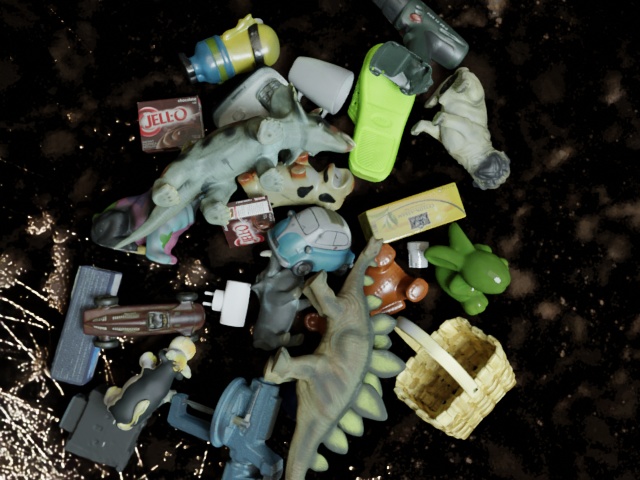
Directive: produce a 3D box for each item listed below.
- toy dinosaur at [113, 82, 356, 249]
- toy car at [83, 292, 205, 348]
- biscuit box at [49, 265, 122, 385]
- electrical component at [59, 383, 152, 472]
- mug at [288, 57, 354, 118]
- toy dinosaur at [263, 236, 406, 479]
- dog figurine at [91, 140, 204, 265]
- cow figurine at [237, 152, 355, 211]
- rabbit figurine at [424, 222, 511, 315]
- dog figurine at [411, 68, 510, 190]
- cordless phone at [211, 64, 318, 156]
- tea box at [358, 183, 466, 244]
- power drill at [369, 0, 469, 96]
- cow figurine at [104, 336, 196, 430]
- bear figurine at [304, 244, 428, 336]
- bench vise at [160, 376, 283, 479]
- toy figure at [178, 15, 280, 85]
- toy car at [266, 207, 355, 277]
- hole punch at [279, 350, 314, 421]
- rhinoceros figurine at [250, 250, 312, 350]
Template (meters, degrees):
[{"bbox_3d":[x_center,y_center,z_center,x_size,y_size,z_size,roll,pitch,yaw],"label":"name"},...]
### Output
[{"bbox_3d":[-0.150,-0.126,0.864,0.405,0.192,0.131,-22,118,5],"label":"toy dinosaur"},{"bbox_3d":[-0.298,0.137,0.925,0.202,0.053,0.089,1,94,-28],"label":"toy car"},{"bbox_3d":[-0.410,0.148,0.941,0.063,0.059,0.202,15,85,-5],"label":"biscuit box"},{"bbox_3d":[-0.376,0.320,0.936,0.134,0.058,0.115,23,84,-3],"label":"electrical component"},{"bbox_3d":[-0.008,-0.281,0.990,0.107,0.081,0.109,31,103,9],"label":"mug"},{"bbox_3d":[0.017,0.215,0.838,0.198,0.105,0.471,25,82,-4],"label":"toy dinosaur"},{"bbox_3d":[-0.280,-0.072,0.943,0.192,0.108,0.219,17,81,0],"label":"dog figurine"},{"bbox_3d":[-0.035,-0.093,0.960,0.195,0.127,0.085,-5,50,10],"label":"cow figurine"},{"bbox_3d":[0.270,0.043,0.939,0.159,0.170,0.121,44,85,-2],"label":"rabbit figurine"},{"bbox_3d":[0.292,-0.207,1.002,0.190,0.121,0.172,34,88,-16],"label":"dog figurine"},{"bbox_3d":[-0.087,-0.204,0.969,0.146,0.089,0.184,-42,97,7],"label":"cordless phone"},{"bbox_3d":[0.163,-0.043,0.974,0.170,0.098,0.068,-17,88,-7],"label":"tea box"},{"bbox_3d":[0.153,-0.363,0.969,0.232,0.086,0.207,32,45,-9],"label":"power drill"},{"bbox_3d":[-0.271,0.229,0.882,0.167,0.098,0.068,-46,110,-14],"label":"cow figurine"},{"bbox_3d":[0.074,0.113,0.946,0.196,0.132,0.120,-41,89,-11],"label":"bear figurine"},{"bbox_3d":[-0.171,0.328,0.925,0.241,0.129,0.223,15,95,17],"label":"bench vise"},{"bbox_3d":[-0.161,-0.333,0.976,0.180,0.082,0.089,-27,96,-9],"label":"toy figure"},{"bbox_3d":[-0.002,-0.003,0.921,0.161,0.109,0.103,7,130,-32],"label":"toy car"},{"bbox_3d":[-0.014,0.261,0.940,0.092,0.115,0.142,40,85,7],"label":"hole punch"},{"bbox_3d":[-0.072,0.101,0.952,0.112,0.073,0.190,4,81,29],"label":"rhinoceros figurine"}]
